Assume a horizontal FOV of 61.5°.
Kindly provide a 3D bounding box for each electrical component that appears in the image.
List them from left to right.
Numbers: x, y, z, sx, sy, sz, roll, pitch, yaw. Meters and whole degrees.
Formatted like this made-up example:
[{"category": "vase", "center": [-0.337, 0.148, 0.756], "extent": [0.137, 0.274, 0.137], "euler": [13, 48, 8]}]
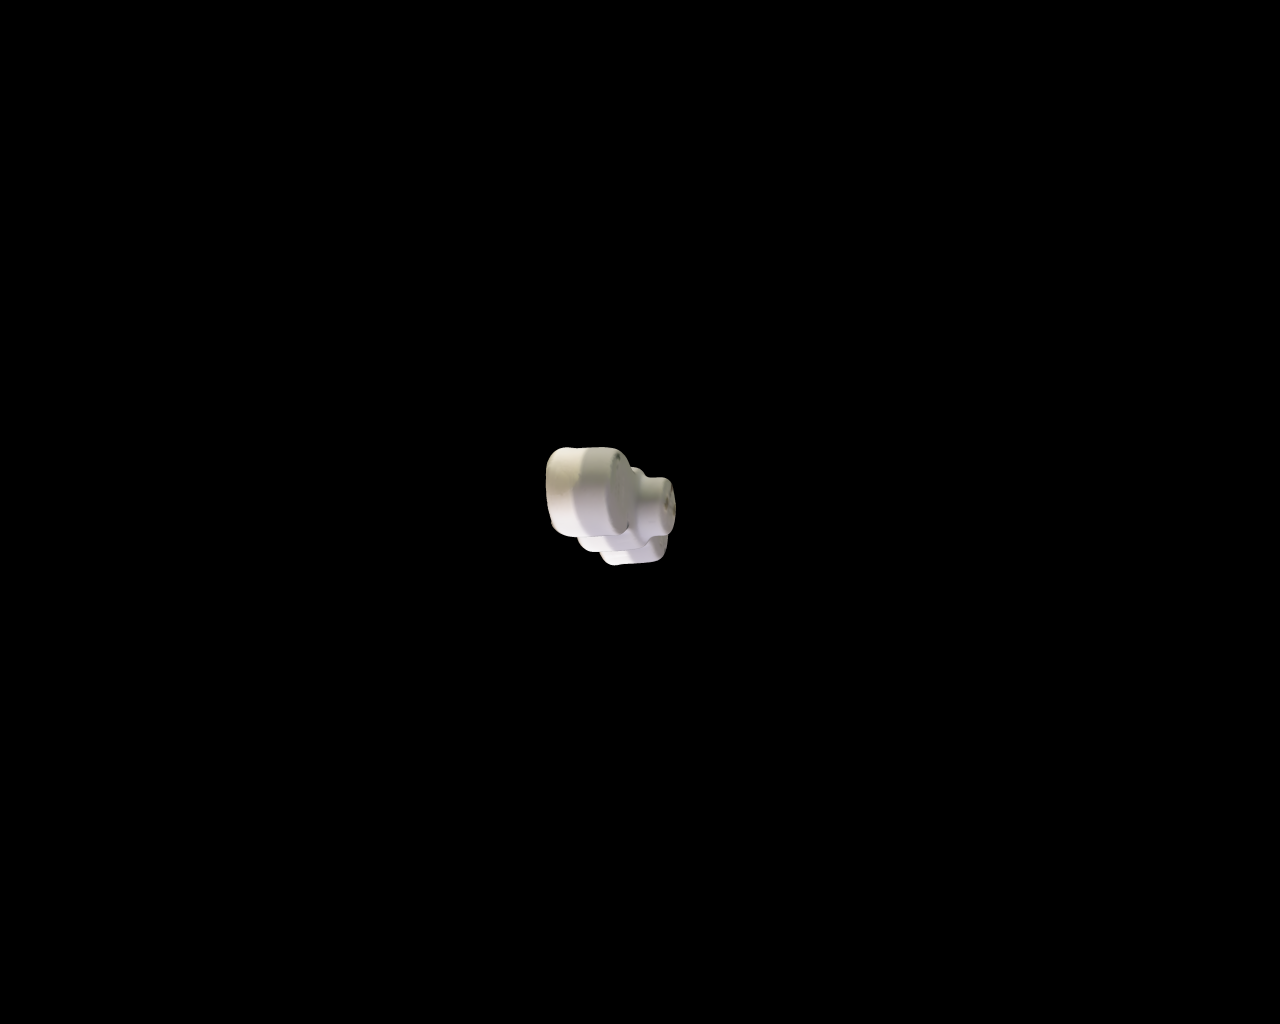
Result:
[{"category": "electrical component", "center": [0.001, -0.003, 0.650], "extent": [0.074, 0.052, 0.138], "euler": [-4, -14, 15]}]
